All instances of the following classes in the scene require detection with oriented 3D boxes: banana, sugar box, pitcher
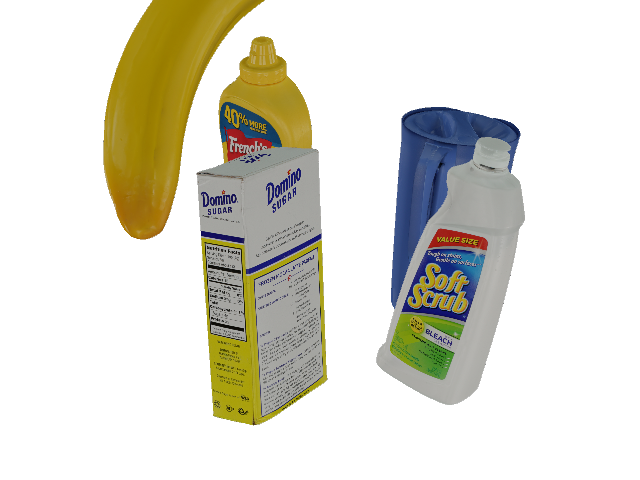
[{"bbox_3d":[-0.053,-0.090,0.493,0.070,0.197,0.037,26,-26,16],"label":"banana"},{"bbox_3d":[-0.038,0.029,0.739,0.048,0.176,0.093,6,18,32],"label":"sugar box"},{"bbox_3d":[0.142,-0.022,1.232,0.149,0.243,0.145,-4,26,-20],"label":"pitcher"}]

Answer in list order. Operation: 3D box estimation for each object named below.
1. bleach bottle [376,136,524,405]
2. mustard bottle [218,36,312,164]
[{"bbox_3d":[0.122,0.023,0.967,0.103,0.251,0.067,28,34,30],"label":"bleach bottle"},{"bbox_3d":[-0.050,-0.090,0.961,0.096,0.192,0.058,28,41,36],"label":"mustard bottle"}]
